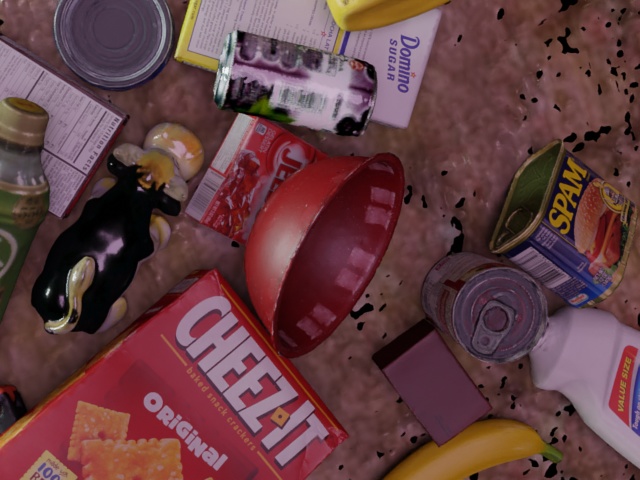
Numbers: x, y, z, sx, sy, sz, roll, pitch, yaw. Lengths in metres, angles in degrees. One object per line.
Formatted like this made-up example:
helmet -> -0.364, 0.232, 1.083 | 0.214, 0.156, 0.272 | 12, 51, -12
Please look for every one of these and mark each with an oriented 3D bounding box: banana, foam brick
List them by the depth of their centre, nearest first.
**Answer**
foam brick -> 0.084, 0.108, 0.812 | 0.053, 0.051, 0.078 | -36, 99, -1
banana -> 0.094, 0.189, 0.828 | 0.197, 0.037, 0.069 | -26, 98, -4

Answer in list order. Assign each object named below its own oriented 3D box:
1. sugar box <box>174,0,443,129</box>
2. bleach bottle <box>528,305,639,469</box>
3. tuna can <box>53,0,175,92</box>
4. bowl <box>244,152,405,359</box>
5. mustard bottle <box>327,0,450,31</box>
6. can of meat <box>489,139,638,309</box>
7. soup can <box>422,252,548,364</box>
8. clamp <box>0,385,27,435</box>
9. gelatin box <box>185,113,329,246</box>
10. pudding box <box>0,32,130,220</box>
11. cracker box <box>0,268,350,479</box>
sugar box -> -0.009, -0.149, 0.776 | 0.176, 0.048, 0.093 | 17, 94, -12
bleach bottle -> 0.250, 0.130, 0.822 | 0.250, 0.068, 0.102 | 30, 89, -11
tuna can -> -0.147, -0.150, 0.764 | 0.086, 0.034, 0.086 | -1, 96, -7
bowl -> -0.005, 0.001, 0.756 | 0.055, 0.162, 0.162 | 30, 92, 21
mustard bottle -> 0.026, -0.245, 0.745 | 0.096, 0.058, 0.192 | -20, 76, -4
can of meat -> 0.183, -0.010, 0.792 | 0.084, 0.058, 0.102 | 36, 52, -12
soup can -> 0.117, 0.047, 0.783 | 0.068, 0.102, 0.068 | -1, 96, -7
clamp -> -0.238, 0.214, 0.777 | 0.164, 0.036, 0.210 | 14, 88, 7
gelatin box -> -0.044, -0.041, 0.775 | 0.073, 0.030, 0.089 | 27, 94, -39
pudding box -> -0.206, -0.081, 0.761 | 0.113, 0.039, 0.090 | 33, 92, -11
cracker box -> -0.110, 0.148, 0.757 | 0.213, 0.072, 0.164 | -41, 100, -17
